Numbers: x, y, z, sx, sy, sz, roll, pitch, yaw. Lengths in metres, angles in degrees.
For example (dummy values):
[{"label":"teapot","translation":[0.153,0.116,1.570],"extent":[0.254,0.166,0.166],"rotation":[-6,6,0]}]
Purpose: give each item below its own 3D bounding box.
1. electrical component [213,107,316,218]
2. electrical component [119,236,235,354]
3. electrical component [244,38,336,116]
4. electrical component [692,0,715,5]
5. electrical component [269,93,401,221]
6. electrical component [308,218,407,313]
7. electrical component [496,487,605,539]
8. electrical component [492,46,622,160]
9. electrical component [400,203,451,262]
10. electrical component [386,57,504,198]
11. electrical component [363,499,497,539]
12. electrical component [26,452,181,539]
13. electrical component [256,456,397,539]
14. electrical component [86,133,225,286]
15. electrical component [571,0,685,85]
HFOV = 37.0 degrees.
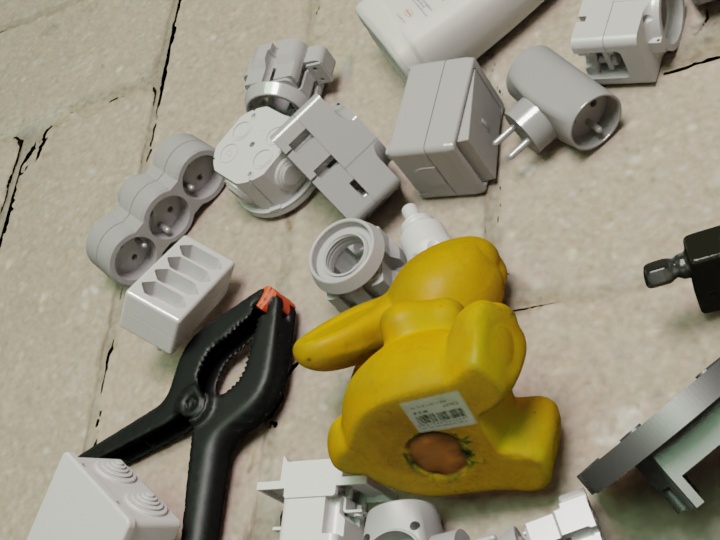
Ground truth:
[{"label":"electrical component","translation":[-0.073,-0.087,0.863],"extent":[0.080,0.051,0.080],"rotation":[-16,53,23]},{"label":"electrical component","translation":[-0.142,0.031,0.823],"extent":[0.047,0.075,0.083],"rotation":[28,41,8]},{"label":"electrical component","translation":[-0.063,-0.151,0.895],"extent":[0.078,0.058,0.057],"rotation":[-6,55,30]},{"label":"electrical component","translation":[0.255,-0.251,0.759],"extent":[0.074,0.052,0.138],"rotation":[-16,54,11]},{"label":"electrical component","translation":[-0.014,-0.083,0.795],"extent":[0.056,0.050,0.089],"rotation":[-44,89,1]},{"label":"electrical component","translation":[0.000,0.000,0.756],"extent":[0.058,0.057,0.078],"rotation":[-19,52,21]},{"label":"electrical component","translation":[0.108,0.159,0.592],"extent":[0.055,0.048,0.066],"rotation":[-23,51,9]},{"label":"electrical component","translation":[0.128,-0.109,0.753],"extent":[0.079,0.044,0.077],"rotation":[-42,47,2]},{"label":"electrical component","translation":[0.044,-0.024,0.758],"extent":[0.035,0.035,0.061],"rotation":[-33,46,11]},{"label":"electrical component","translation":[0.068,-0.108,0.779],"extent":[0.061,0.061,0.096],"rotation":[-2,60,32]},{"label":"electrical component","translation":[0.044,0.173,0.623],"extent":[0.079,0.044,0.077],"rotation":[-20,52,21]},{"label":"electrical component","translation":[-0.175,0.182,0.724],"extent":[0.100,0.048,0.099],"rotation":[32,101,40]},{"label":"electrical component","translation":[-0.022,0.153,0.681],"extent":[0.081,0.042,0.063],"rotation":[-10,60,28]},{"label":"electrical component","translation":[-0.180,-0.058,0.912],"extent":[0.074,0.052,0.138],"rotation":[33,81,41]},{"label":"electrical component","translation":[0.192,-0.179,0.754],"extent":[0.056,0.050,0.089],"rotation":[4,63,34]}]
